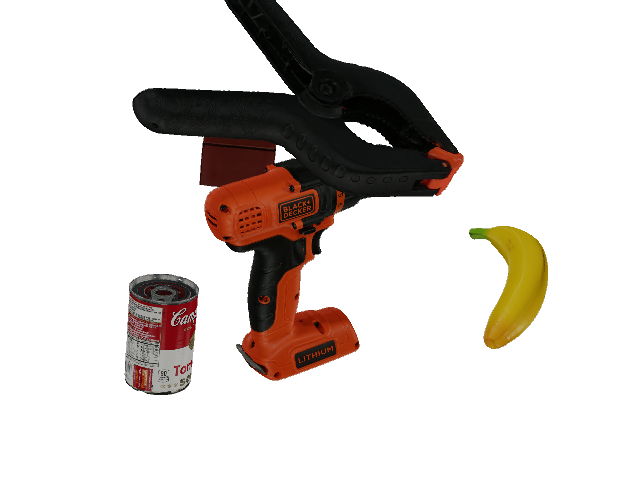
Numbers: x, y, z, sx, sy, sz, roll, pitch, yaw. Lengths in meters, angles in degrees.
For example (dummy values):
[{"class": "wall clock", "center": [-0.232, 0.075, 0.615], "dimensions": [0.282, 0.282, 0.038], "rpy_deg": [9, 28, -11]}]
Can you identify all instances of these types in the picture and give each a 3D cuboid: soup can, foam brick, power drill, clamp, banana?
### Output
[{"class": "soup can", "center": [-0.158, 0.093, 1.053], "dimensions": [0.068, 0.102, 0.068], "rpy_deg": [6, 20, -2]}, {"class": "foam brick", "center": [-0.088, -0.090, 1.144], "dimensions": [0.078, 0.051, 0.053], "rpy_deg": [5, 31, -4]}, {"class": "power drill", "center": [-0.007, 0.016, 0.917], "dimensions": [0.184, 0.188, 0.057], "rpy_deg": [-17, 30, -25]}, {"class": "clamp", "center": [-0.011, -0.067, 0.566], "dimensions": [0.171, 0.120, 0.039], "rpy_deg": [33, -28, 7]}, {"class": "banana", "center": [0.184, 0.036, 1.016], "dimensions": [0.070, 0.037, 0.197], "rpy_deg": [-25, 25, 17]}]
